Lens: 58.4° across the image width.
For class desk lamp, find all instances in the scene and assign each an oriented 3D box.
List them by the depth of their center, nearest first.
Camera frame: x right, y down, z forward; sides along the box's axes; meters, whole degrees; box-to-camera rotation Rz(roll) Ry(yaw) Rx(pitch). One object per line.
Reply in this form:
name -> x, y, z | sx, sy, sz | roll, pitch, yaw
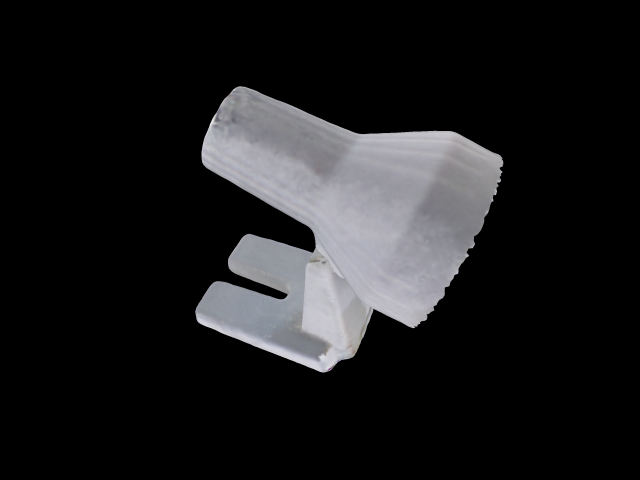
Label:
desk lamp -> 0.004, 0.001, 0.400 | 0.203, 0.214, 0.118 | 17, 51, 14
